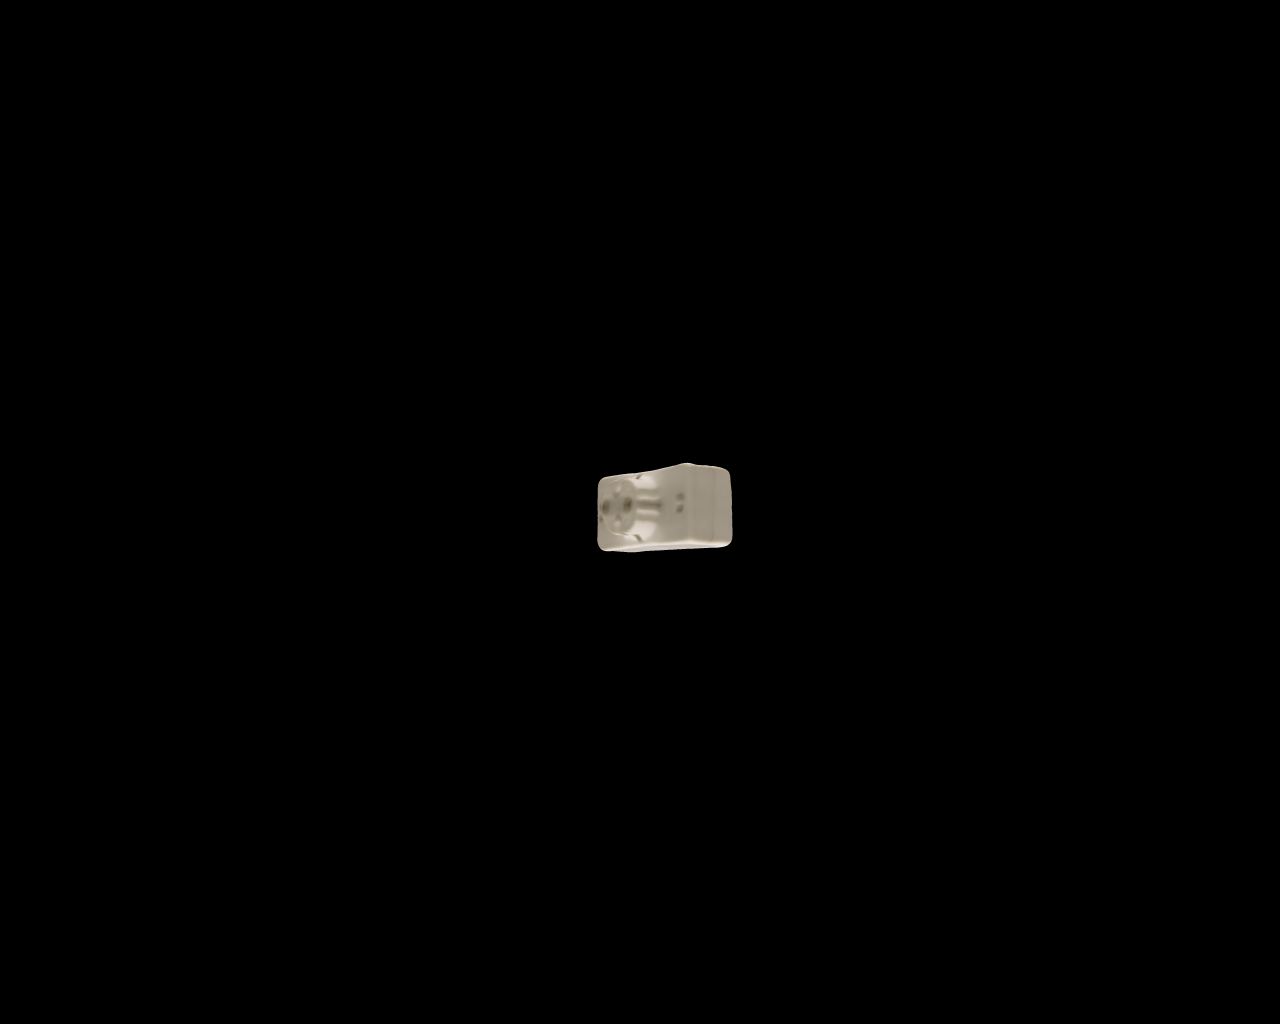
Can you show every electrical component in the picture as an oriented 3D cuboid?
[{"bbox_3d":[0.001,-0.003,0.650,0.076,0.047,0.083,6,-9,-43],"label":"electrical component"}]
